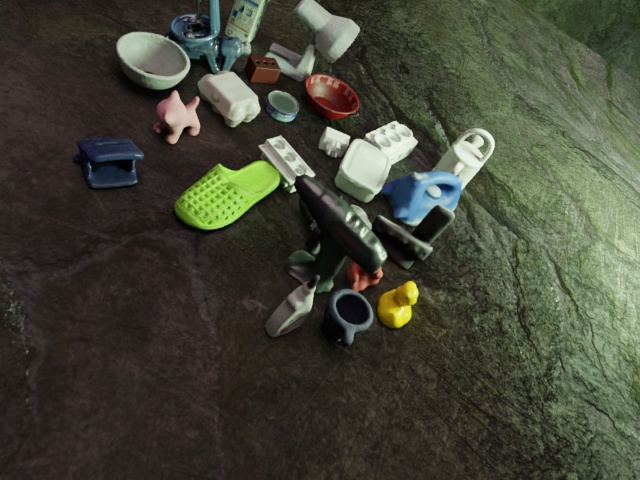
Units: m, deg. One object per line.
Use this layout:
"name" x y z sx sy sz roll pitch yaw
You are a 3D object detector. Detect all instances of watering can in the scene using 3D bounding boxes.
"watering can" 0.391 -0.227 1.547 0.101 0.194 0.173 22 46 -12

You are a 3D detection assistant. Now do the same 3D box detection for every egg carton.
"egg carton" -0.221 -0.345 1.386 0.150 0.069 0.107 46 46 12

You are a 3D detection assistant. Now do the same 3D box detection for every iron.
"iron" 0.285 -0.125 1.437 0.259 0.141 0.118 -7 57 -34

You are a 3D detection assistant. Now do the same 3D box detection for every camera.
"camera" 0.026 -0.054 1.259 0.144 0.100 0.136 -13 61 -36

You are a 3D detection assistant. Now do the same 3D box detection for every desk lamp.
"desk lamp" -0.022 -0.541 1.562 0.203 0.213 0.118 25 45 -9

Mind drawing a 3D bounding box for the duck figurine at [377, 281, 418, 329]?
"duck figurine" 0.170 0.129 1.198 0.077 0.086 0.105 35 45 2

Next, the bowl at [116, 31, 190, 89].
"bowl" -0.393 -0.405 1.335 0.168 0.074 0.167 16 47 -18

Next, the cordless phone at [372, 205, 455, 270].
"cordless phone" 0.206 -0.035 1.286 0.147 0.185 0.094 29 45 -5

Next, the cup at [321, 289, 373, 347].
"cup" 0.042 0.165 1.088 0.092 0.095 0.117 19 46 -15

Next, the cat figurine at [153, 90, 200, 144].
"cat figurine" -0.309 -0.275 1.242 0.067 0.117 0.128 42 45 8

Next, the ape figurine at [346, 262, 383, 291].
"ape figurine" 0.101 0.061 1.212 0.078 0.092 0.076 17 47 -16

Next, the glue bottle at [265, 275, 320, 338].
"glue bottle" -0.039 0.113 1.030 0.078 0.173 0.037 -23 67 -40

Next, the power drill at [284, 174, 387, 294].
"power drill" 0.010 0.004 1.125 0.229 0.208 0.076 36 45 3

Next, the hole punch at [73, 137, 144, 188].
"hole punch" -0.410 -0.165 1.112 0.109 0.091 0.101 -12 60 -36

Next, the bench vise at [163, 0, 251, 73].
"bench vise" -0.268 -0.531 1.410 0.208 0.219 0.121 -1 54 -30
